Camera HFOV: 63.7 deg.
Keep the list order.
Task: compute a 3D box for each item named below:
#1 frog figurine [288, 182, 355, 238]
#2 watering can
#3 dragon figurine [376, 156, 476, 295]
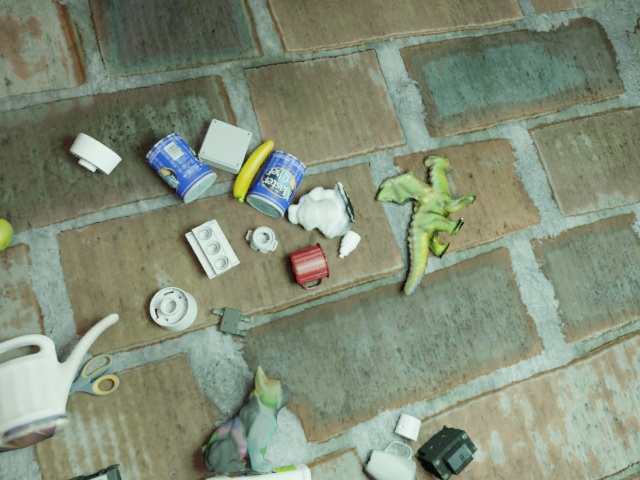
[{"bbox_3d":[0.004,-0.067,1.321,0.159,0.123,0.137,-20,94,12],"label":"frog figurine"},{"bbox_3d":[-0.576,0.296,1.070,0.349,0.102,0.227,-19,71,-10],"label":"watering can"},{"bbox_3d":[0.261,-0.074,1.392,0.244,0.120,0.416,35,69,15],"label":"dragon figurine"}]
